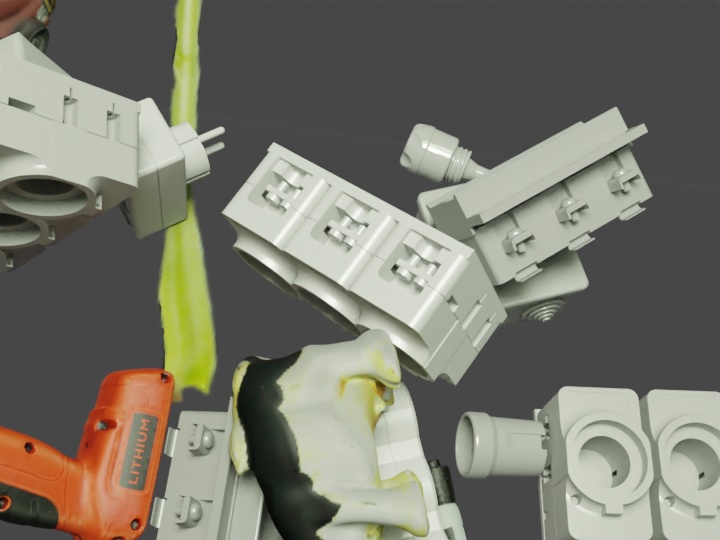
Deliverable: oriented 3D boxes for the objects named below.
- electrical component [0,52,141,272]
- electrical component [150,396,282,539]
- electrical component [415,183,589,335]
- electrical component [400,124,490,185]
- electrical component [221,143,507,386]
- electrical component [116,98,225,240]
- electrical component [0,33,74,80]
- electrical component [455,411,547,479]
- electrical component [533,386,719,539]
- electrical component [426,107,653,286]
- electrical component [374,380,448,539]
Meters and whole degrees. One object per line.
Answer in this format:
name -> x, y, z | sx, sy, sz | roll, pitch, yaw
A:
electrical component -> -0.203, -0.051, 0.610 | 0.089, 0.150, 0.061 | 17, 60, -41
electrical component -> -0.077, 0.141, 0.599 | 0.063, 0.078, 0.121 | -1, 64, 16
electrical component -> 0.087, -0.010, 0.698 | 0.100, 0.048, 0.099 | -13, 68, -13
electrical component -> 0.060, -0.074, 0.731 | 0.061, 0.035, 0.035 | 23, 65, 0
electrical component -> 0.000, 0.000, 0.630 | 0.150, 0.089, 0.061 | 30, 78, 30
electrical component -> -0.119, -0.069, 0.678 | 0.076, 0.083, 0.047 | -26, 72, -18
electrical component -> -0.210, -0.097, 0.676 | 0.062, 0.096, 0.061 | -20, 65, 14
electrical component -> 0.085, 0.107, 0.651 | 0.046, 0.040, 0.040 | 5, 65, -12
electrical component -> 0.166, 0.165, 0.624 | 0.105, 0.060, 0.186 | 3, 66, -7
electrical component -> 0.111, -0.041, 0.650 | 0.121, 0.079, 0.063 | -29, 95, -19
electrical component -> 0.003, 0.134, 0.620 | 0.074, 0.052, 0.138 | -10, 68, -12
